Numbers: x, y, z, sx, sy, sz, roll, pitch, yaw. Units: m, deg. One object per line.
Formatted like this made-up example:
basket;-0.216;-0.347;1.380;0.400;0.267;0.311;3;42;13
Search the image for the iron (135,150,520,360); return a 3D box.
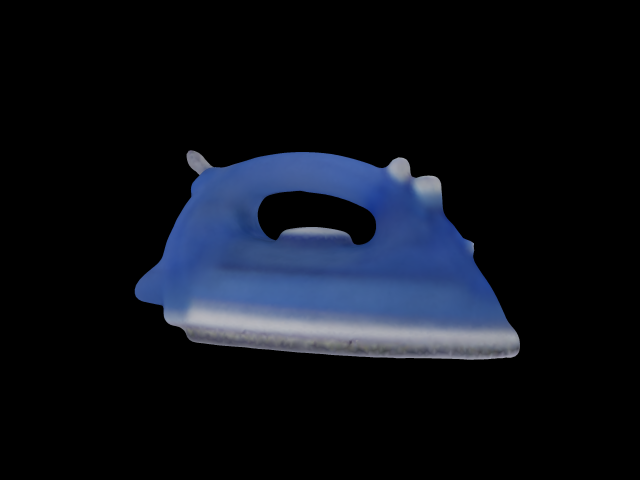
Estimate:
iron;0.004;0.001;0.400;0.257;0.141;0.119;0;0;21
